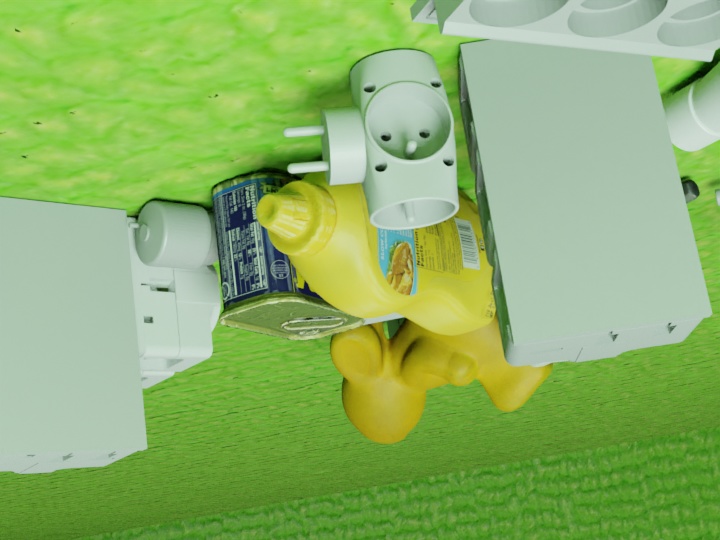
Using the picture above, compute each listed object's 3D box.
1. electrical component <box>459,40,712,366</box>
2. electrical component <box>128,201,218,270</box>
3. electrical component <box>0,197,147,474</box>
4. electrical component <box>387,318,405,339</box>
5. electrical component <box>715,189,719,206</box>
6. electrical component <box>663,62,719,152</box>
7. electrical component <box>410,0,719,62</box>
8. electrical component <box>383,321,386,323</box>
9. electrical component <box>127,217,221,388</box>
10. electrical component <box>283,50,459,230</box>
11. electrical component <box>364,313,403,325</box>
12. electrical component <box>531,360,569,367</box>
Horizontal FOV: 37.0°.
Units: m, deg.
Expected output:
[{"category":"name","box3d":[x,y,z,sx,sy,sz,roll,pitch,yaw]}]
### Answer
[{"category":"electrical component","box3d":[0.104,-0.036,0.522,0.089,0.150,0.061,-9,163,2]},{"category":"electrical component","box3d":[-0.103,-0.020,0.671,0.078,0.040,0.040,5,159,-38]},{"category":"electrical component","box3d":[-0.187,0.040,0.640,0.089,0.150,0.062,5,158,-37]},{"category":"electrical component","box3d":[0.079,0.049,0.955,0.096,0.061,0.061,-2,162,-21]},{"category":"electrical component","box3d":[0.278,-0.056,0.744,0.061,0.035,0.035,-11,164,21]},{"category":"electrical component","box3d":[0.194,-0.090,0.580,0.044,0.044,0.065,-1,167,-23]},{"category":"electrical component","box3d":[0.088,-0.118,0.390,0.121,0.063,0.079,0,162,-25]},{"category":"electrical component","box3d":[-0.008,0.033,0.906,0.061,0.035,0.035,-9,164,16]},{"category":"electrical component","box3d":[-0.161,0.033,0.736,0.062,0.089,0.150,5,159,-38]},{"category":"electrical component","box3d":[0.003,-0.061,0.519,0.079,0.077,0.044,-6,164,-7]},{"category":"electrical component","box3d":[0.000,0.000,0.752,0.062,0.061,0.096,-12,163,12]},{"category":"electrical component","box3d":[0.138,0.004,0.740,0.057,0.113,0.078,-3,163,-28]}]
